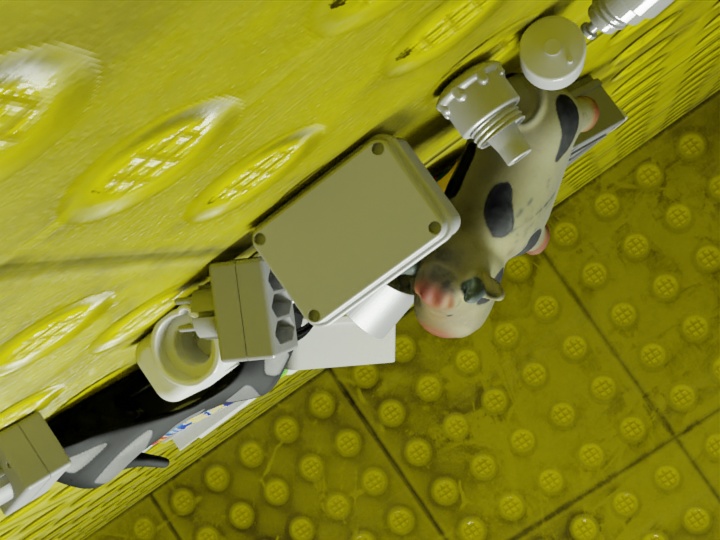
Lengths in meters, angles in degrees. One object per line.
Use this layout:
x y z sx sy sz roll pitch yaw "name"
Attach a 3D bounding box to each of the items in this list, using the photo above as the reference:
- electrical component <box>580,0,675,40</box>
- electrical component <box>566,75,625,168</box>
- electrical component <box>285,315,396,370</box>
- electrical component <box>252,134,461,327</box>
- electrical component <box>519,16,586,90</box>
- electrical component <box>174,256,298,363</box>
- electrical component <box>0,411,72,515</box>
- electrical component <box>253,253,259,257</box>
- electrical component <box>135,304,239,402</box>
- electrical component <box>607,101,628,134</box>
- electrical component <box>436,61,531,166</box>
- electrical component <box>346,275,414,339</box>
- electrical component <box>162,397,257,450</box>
0.164 -0.167 0.644 0.040 0.040 0.078 -29 172 -46 "electrical component"
0.173 -0.120 1.002 0.109 0.056 0.109 -29 172 -44 "electrical component"
-0.030 0.053 0.974 0.113 0.057 0.078 -2 -174 -29 "electrical component"
-0.002 -0.025 0.679 0.113 0.078 0.057 -36 177 15 "electrical component"
0.121 -0.133 0.677 0.040 0.040 0.078 -36 174 8 "electrical component"
-0.088 0.027 0.719 0.077 0.065 0.047 -6 -177 16 "electrical component"
-0.266 0.153 0.792 0.076 0.047 0.083 -30 173 -37 "electrical component"
-0.054 0.002 0.795 0.044 0.044 0.065 -36 179 17 "electrical component"
-0.114 0.051 0.787 0.095 0.053 0.059 -37 174 21 "electrical component"
0.246 -0.163 1.106 0.040 0.046 0.040 -34 174 -4 "electrical component"
0.080 -0.094 0.660 0.048 0.062 0.048 -34 174 -4 "electrical component"
0.000 0.000 0.805 0.064 0.099 0.099 -45 171 25 "electrical component"
-0.156 0.129 1.138 0.121 0.063 0.079 -37 174 25 "electrical component"
